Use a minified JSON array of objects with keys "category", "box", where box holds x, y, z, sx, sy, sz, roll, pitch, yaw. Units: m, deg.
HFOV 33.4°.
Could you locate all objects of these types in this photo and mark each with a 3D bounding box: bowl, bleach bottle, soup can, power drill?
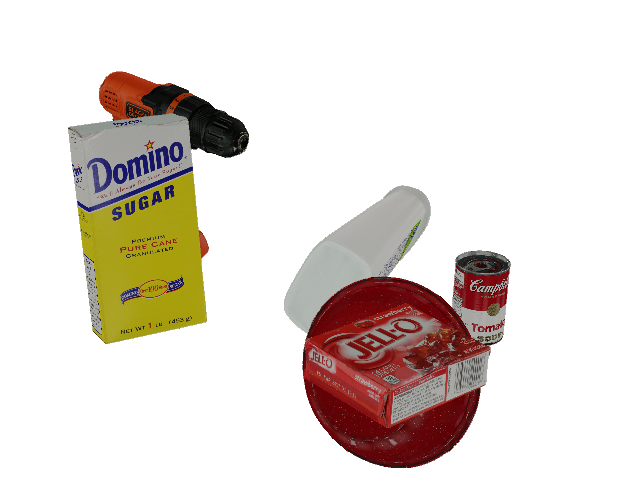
[{"category":"bowl","box":[0.045,0.112,0.868,0.162,0.162,0.055,0,4,27]},{"category":"bleach bottle","box":[0.054,0.008,1.067,0.068,0.103,0.250,34,28,9]},{"category":"soup can","box":[0.200,0.073,1.339,0.068,0.102,0.068,1,24,-1]},{"category":"power drill","box":[-0.152,-0.069,1.107,0.185,0.188,0.057,25,35,30]}]

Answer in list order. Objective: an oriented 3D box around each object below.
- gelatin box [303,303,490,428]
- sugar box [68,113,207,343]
[{"category":"gelatin box","box":[0.046,0.073,0.642,0.089,0.030,0.073,-15,29,-38]},{"category":"sugar box","box":[-0.149,-0.011,0.880,0.093,0.176,0.048,-12,19,-25]}]
